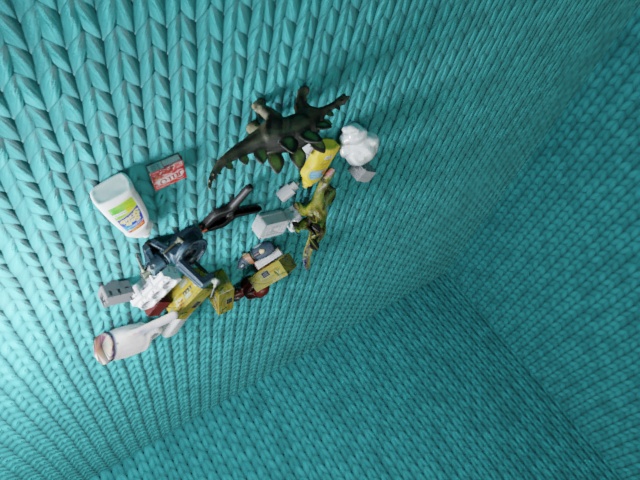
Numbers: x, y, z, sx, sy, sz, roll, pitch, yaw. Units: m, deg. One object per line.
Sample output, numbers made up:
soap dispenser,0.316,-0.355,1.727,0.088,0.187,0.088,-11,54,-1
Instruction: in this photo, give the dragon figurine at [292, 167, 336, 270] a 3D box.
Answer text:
dragon figurine,0.006,-0.093,1.853,0.248,0.123,0.400,-52,159,-38

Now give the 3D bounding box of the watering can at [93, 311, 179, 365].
watering can,-0.637,0.329,1.760,0.226,0.105,0.342,-12,161,-46

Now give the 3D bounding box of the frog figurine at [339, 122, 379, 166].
frog figurine,0.127,-0.315,1.671,0.137,0.124,0.157,-15,166,-3
